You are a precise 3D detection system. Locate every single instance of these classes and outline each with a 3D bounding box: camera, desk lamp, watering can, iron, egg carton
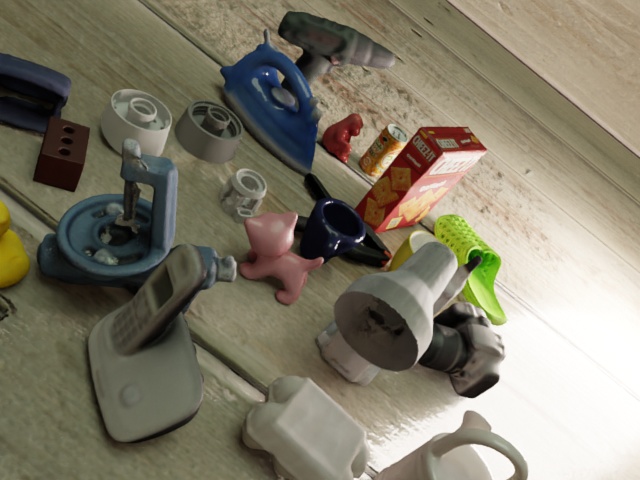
[{"bbox_3d":[0.212,0.157,0.901,0.137,0.100,0.143,20,41,-24],"label":"camera"},{"bbox_3d":[0.085,0.099,0.758,0.118,0.213,0.204,44,37,6],"label":"desk lamp"},{"bbox_3d":[0.152,0.268,0.658,0.101,0.193,0.173,28,38,-15],"label":"watering can"},{"bbox_3d":[-0.065,-0.257,1.054,0.258,0.141,0.119,51,38,14],"label":"iron"},{"bbox_3d":[-0.014,0.230,0.658,0.150,0.069,0.107,42,37,2],"label":"egg carton"}]

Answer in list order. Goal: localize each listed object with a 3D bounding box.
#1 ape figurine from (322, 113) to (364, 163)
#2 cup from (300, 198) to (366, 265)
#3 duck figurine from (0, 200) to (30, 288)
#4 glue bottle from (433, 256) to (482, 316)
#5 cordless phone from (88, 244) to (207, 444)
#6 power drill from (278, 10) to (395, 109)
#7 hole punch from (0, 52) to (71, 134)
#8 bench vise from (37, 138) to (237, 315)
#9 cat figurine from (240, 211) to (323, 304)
[{"bbox_3d":[0.053,-0.215,1.154,0.076,0.092,0.078,40,37,1],"label":"ape figurine"},{"bbox_3d":[0.008,0.003,0.889,0.092,0.094,0.118,32,37,-10],"label":"cup"},{"bbox_3d":[-0.349,-0.006,0.600,0.104,0.086,0.078,40,37,0],"label":"duck figurine"},{"bbox_3d":[0.194,0.080,0.904,0.037,0.173,0.078,41,37,3],"label":"glue bottle"},{"bbox_3d":[-0.156,0.103,0.571,0.094,0.184,0.147,-2,53,-41],"label":"cordless phone"},{"bbox_3d":[0.004,-0.343,1.146,0.230,0.208,0.075,26,39,-18],"label":"power drill"},{"bbox_3d":[-0.395,-0.213,0.769,0.109,0.091,0.101,16,43,-29],"label":"hole punch"},{"bbox_3d":[-0.184,-0.016,0.640,0.208,0.219,0.121,4,49,-38],"label":"bench vise"},{"bbox_3d":[-0.056,0.013,0.805,0.128,0.117,0.067,33,37,-8],"label":"cat figurine"}]
